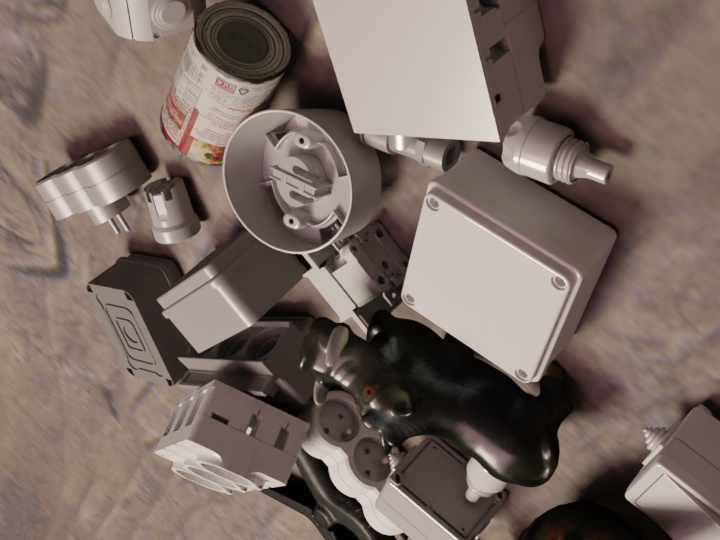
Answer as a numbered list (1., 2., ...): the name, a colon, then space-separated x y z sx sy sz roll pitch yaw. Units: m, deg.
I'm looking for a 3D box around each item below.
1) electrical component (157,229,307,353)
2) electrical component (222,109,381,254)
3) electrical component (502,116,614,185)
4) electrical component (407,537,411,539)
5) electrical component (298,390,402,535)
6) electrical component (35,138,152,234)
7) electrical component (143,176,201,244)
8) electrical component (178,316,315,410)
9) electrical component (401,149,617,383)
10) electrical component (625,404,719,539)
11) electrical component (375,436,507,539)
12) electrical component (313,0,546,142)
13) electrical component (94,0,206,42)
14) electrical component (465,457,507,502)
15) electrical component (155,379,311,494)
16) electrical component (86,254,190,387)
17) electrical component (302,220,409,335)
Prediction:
1. electrical component: -0.106 0.013 0.873 0.057 0.078 0.113 51 144 -8
2. electrical component: -0.037 -0.062 0.730 0.099 0.064 0.099 15 113 40
3. electrical component: 0.113 -0.064 0.609 0.061 0.035 0.035 25 138 26
4. electrical component: 0.076 0.250 0.934 0.065 0.044 0.044 17 134 30
5. electrical component: -0.003 0.171 0.932 0.138 0.052 0.074 49 147 0
6. electrical component: -0.228 -0.064 0.950 0.138 0.052 0.073 -9 116 50
7. electrical component: -0.159 -0.051 0.903 0.040 0.040 0.046 11 125 40
8. electrical component: -0.091 0.080 0.925 0.121 0.078 0.063 -2 136 47
9. electrical component: 0.089 -0.002 0.673 0.109 0.056 0.108 34 142 20
10. electrical component: 0.210 0.135 0.662 0.096 0.061 0.061 38 150 15
11. electrical component: 0.059 0.184 0.871 0.096 0.062 0.061 38 143 14
12. electrical component: 0.028 -0.168 0.580 0.105 0.060 0.186 10 130 41
13. electrical component: -0.141 -0.195 0.717 0.080 0.080 0.051 32 147 22
14. electrical component: 0.097 0.156 0.822 0.035 0.035 0.061 38 132 15
15. electrical component: -0.115 0.150 0.926 0.089 0.061 0.150 27 159 -13
16. electrical component: -0.197 0.046 1.016 0.078 0.057 0.113 8 128 42
17. electrical component: 0.000 0.000 0.782 0.081 0.042 0.064 51 141 -4
